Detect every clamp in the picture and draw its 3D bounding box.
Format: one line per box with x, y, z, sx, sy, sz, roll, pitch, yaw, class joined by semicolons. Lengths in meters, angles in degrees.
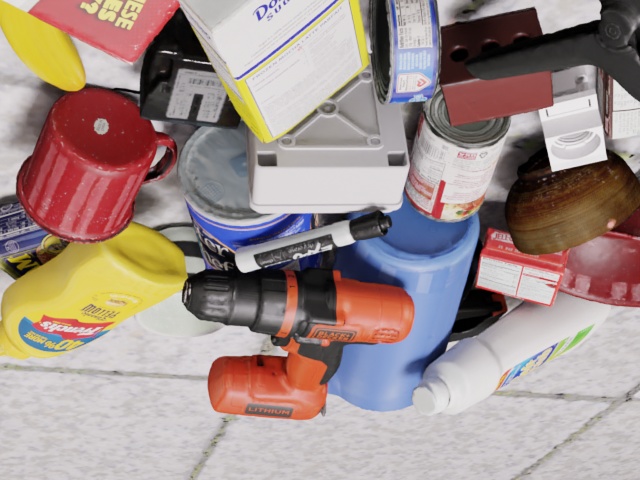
0.176;-0.125;0.634;0.036;0.210;0.165;-40;155;-33;clamp
0.121;0.096;1.135;0.172;0.039;0.120;-17;154;17;clamp

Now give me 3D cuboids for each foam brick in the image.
0.123;-0.121;0.757;0.078;0.053;0.051;-11;148;9;foam brick

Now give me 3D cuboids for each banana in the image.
-0.173;-0.158;0.669;0.069;0.037;0.198;7;147;-15;banana

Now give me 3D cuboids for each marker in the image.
-0.005;0.001;0.767;0.121;0.020;0.020;-15;148;23;marker

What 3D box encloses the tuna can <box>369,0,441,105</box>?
0.054;-0.133;0.698;0.033;0.086;0.086;-5;149;-5;tuna can

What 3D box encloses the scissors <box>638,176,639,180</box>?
0.280;-0.067;0.902;0.096;0.016;0.202;16;146;-36;scissors

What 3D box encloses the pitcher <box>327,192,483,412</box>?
0.075;0.040;0.966;0.145;0.149;0.243;12;145;2;pitcher

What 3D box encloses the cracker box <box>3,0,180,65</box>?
-0.142;-0.206;0.535;0.213;0.072;0.164;23;124;-38;cracker box

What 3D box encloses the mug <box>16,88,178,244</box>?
-0.160;-0.059;0.796;0.117;0.093;0.082;-5;148;-33;mug

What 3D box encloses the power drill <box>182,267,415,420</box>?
-0.036;0.086;0.875;0.184;0.057;0.188;9;147;-16;power drill

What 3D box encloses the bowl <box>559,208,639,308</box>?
0.262;0.004;0.956;0.162;0.055;0.162;14;159;5;bowl

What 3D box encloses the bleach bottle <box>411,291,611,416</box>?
0.173;0.107;1.013;0.250;0.068;0.103;-24;159;-41;bleach bottle

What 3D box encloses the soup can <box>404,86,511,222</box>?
0.105;-0.069;0.828;0.068;0.068;0.102;-1;148;-6;soup can

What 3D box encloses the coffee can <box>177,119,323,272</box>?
-0.052;-0.022;0.851;0.103;0.103;0.140;-5;149;1;coffee can

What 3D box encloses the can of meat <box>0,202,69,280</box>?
-0.222;0.001;0.913;0.084;0.057;0.102;-15;148;11;can of meat

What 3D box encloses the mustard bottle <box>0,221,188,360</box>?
-0.207;0.052;0.887;0.192;0.058;0.096;-30;148;29;mustard bottle

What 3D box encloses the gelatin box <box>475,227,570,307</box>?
0.179;0.024;0.948;0.073;0.030;0.089;14;160;11;gelatin box

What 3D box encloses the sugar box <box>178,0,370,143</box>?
-0.023;-0.127;0.636;0.093;0.048;0.176;-40;162;-5;sugar box

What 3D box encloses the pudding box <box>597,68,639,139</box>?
0.264;-0.123;0.788;0.113;0.039;0.090;-12;146;7;pudding box
